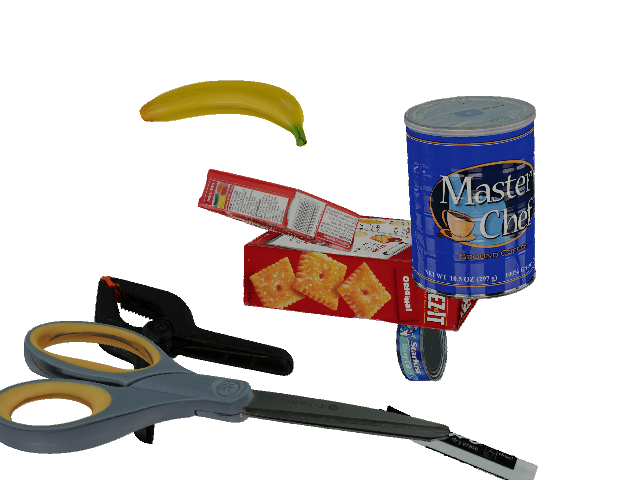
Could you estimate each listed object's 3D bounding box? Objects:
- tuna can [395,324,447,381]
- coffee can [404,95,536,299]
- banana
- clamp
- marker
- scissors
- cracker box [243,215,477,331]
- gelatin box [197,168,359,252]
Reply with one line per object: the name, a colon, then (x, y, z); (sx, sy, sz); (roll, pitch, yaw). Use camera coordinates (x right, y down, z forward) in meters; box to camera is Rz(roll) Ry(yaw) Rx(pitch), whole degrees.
tuna can: (0.118, 0.121, 1.242); (0.034, 0.086, 0.086); (-5, -2, 25)
coffee can: (0.122, -0.037, 0.862); (0.103, 0.140, 0.103); (-4, 21, 1)
banana: (-0.099, -0.147, 1.166); (0.198, 0.037, 0.069); (9, 45, 18)
clamp: (-0.137, 0.093, 0.993); (0.164, 0.036, 0.210); (-17, 40, -30)
marker: (0.097, 0.149, 0.776); (0.121, 0.020, 0.020); (21, 4, 11)
scissors: (-0.056, 0.076, 0.456); (0.202, 0.016, 0.096); (15, 31, 25)
cracker box: (0.051, 0.027, 1.064); (0.214, 0.072, 0.164); (7, 15, 18)
gelatin box: (-0.026, -0.019, 0.717); (0.073, 0.030, 0.089); (15, -2, 32)
